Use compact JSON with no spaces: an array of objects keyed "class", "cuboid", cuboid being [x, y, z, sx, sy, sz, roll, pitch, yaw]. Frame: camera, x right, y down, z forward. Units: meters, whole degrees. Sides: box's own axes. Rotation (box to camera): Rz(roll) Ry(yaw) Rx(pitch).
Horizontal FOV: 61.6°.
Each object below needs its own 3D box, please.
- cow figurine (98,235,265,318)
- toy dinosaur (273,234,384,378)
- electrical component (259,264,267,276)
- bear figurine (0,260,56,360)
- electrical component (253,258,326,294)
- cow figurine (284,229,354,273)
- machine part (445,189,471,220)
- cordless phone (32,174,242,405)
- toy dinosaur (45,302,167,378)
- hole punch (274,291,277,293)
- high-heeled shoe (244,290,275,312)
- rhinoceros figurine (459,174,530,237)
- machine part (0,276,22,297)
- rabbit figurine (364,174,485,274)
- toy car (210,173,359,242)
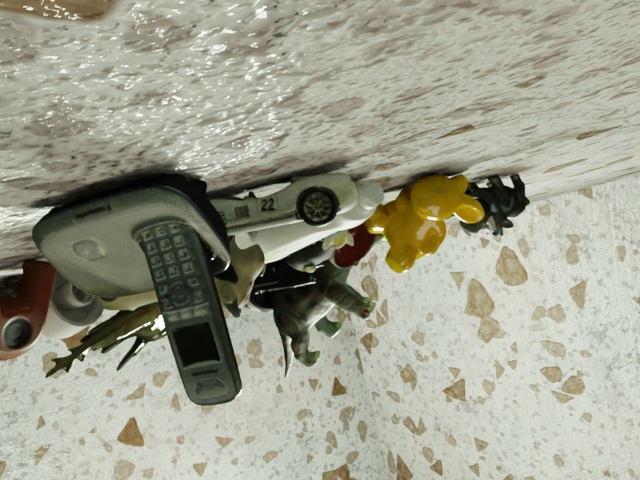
[{"class":"cow figurine","cuboid":[-0.160,0.036,0.620,0.195,0.127,0.085,-10,179,-10]},{"class":"toy dinosaur","cuboid":[-0.019,0.121,1.073,0.404,0.192,0.131,-46,180,24]},{"class":"electrical component","cuboid":[-0.112,0.038,0.879,0.048,0.119,0.075,15,172,-3]},{"class":"bear figurine","cuboid":[-0.445,0.086,0.689,0.196,0.131,0.120,6,-175,29]},{"class":"electrical component","cuboid":[-0.059,0.028,0.946,0.134,0.115,0.058,-13,177,13]},{"class":"cow figurine","cuboid":[-0.003,-0.003,0.831,0.068,0.098,0.167,-3,172,-35]},{"class":"machine part","cuboid":[0.233,-0.063,1.092,0.179,0.056,0.179,-14,177,-1]},{"class":"cordless phone","cuboid":[-0.137,0.048,0.438,0.147,0.184,0.089,-14,-179,16]},{"class":"toy dinosaur","cuboid":[-0.239,0.097,0.785,0.198,0.105,0.471,-44,178,-1]},{"class":"hole punch","cuboid":[-0.071,0.056,1.171,0.116,0.142,0.092,31,-131,32]},{"class":"high-heeled shoe","cuboid":[-0.094,0.120,1.232,0.249,0.086,0.145,2,170,-18]},{"class":"rhinoceros figurine","cuboid":[0.322,-0.061,1.006,0.190,0.112,0.073,-20,-175,-43]},{"class":"machine part","cuboid":[-0.471,0.101,0.888,0.079,0.079,0.243,-12,177,-14]},{"class":"rabbit figurine","cuboid":[0.165,-0.039,0.807,0.162,0.122,0.173,-15,158,-13]},{"class":"toy car","cuboid":[-0.059,-0.029,0.554,0.202,0.056,0.073,-12,-178,2]}]
